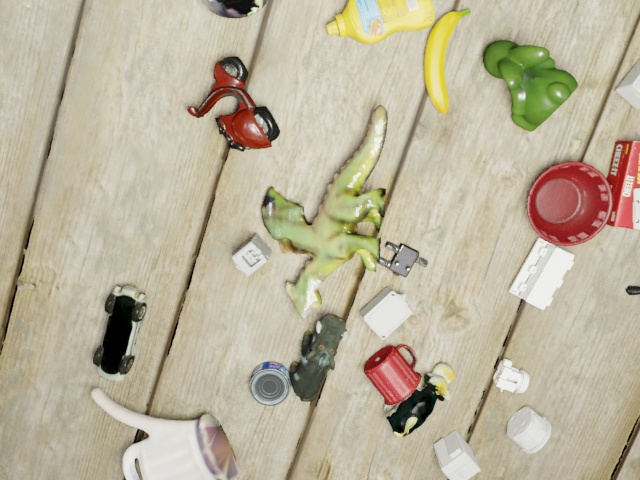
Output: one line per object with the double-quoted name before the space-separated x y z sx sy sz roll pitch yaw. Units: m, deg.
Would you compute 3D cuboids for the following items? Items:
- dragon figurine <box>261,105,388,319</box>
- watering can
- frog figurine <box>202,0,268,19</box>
"dragon figurine" 0.003 -0.049 0.980 0.243 0.123 0.407 3 98 8
"watering can" -0.306 0.422 1.047 0.224 0.105 0.345 -24 99 3
"frog figurine" -0.159 -0.483 0.923 0.136 0.121 0.162 -27 63 13
